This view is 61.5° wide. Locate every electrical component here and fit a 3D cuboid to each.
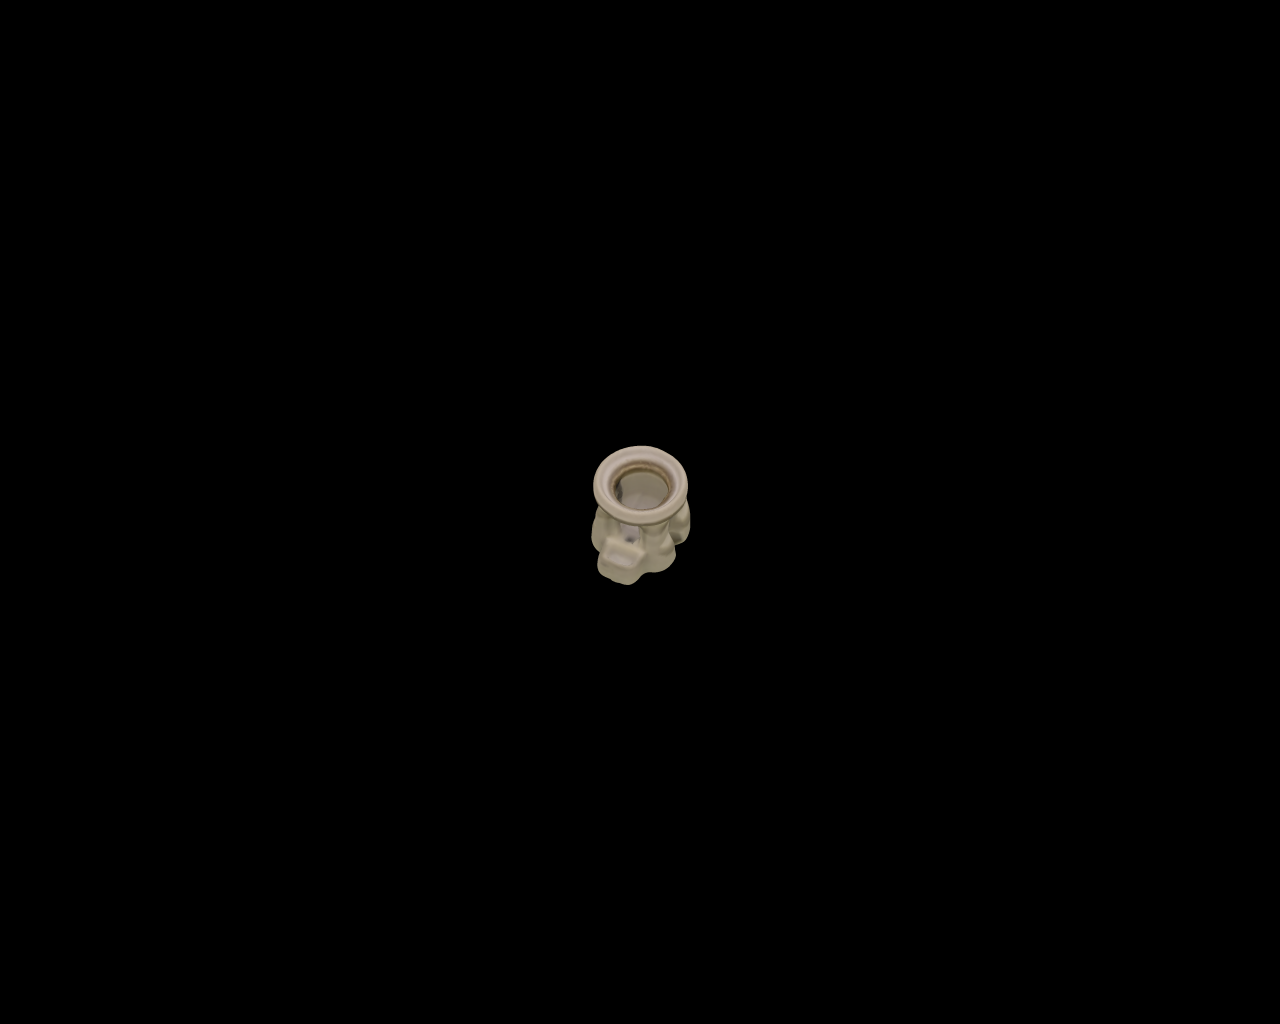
[{"bbox_3d":[0.001,-0.003,0.650,0.058,0.078,0.056,21,-36,16],"label":"electrical component"}]
